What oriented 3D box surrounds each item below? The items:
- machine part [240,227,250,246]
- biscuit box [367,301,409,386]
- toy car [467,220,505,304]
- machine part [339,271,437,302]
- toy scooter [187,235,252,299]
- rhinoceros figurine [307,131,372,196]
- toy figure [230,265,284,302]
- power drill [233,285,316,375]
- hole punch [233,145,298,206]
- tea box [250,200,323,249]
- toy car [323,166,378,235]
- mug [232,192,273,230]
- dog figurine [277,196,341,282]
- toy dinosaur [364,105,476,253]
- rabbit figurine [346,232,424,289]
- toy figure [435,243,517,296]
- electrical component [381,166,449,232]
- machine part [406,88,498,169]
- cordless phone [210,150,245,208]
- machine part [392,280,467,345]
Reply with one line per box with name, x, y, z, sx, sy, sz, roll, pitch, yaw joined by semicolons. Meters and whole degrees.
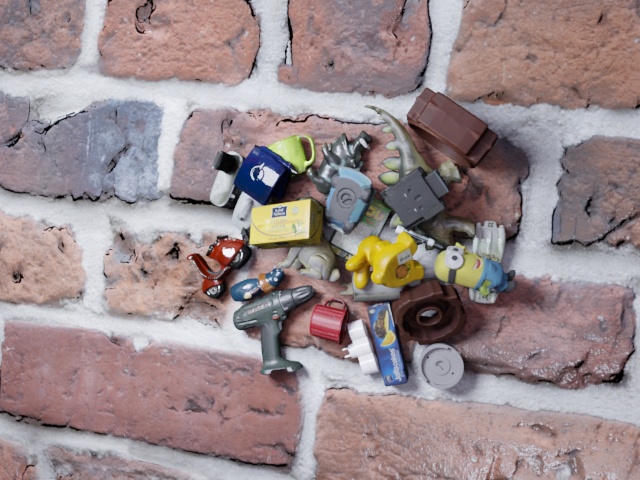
machine part;-0.134;-0.020;1.385;0.139;0.039;0.084;-11;94;-19
biscuit box;0.170;0.257;1.341;0.059;0.063;0.202;-14;88;11
toy car;0.403;0.053;1.301;0.074;0.056;0.201;6;92;10
machine part;0.167;0.112;1.334;0.243;0.079;0.079;-5;90;10
toy scooter;-0.274;0.053;1.414;0.135;0.075;0.184;40;101;7
rhinoceros figurine;0.051;-0.199;1.353;0.112;0.073;0.190;40;97;8
toy figure;-0.158;0.115;1.399;0.154;0.057;0.064;-21;63;13
power drill;-0.102;0.235;1.382;0.232;0.086;0.207;-13;92;11
hole punch;-0.140;-0.158;1.326;0.142;0.092;0.115;36;127;20
tea box;-0.081;-0.034;1.292;0.170;0.068;0.098;-8;73;29
toy car;0.080;-0.097;1.310;0.109;0.103;0.161;27;113;23
mug;-0.183;-0.073;1.384;0.081;0.109;0.107;32;107;2
dog figurine;-0.006;-0.005;1.337;0.172;0.121;0.190;18;93;13
toy dinosaur;0.244;-0.122;1.297;0.199;0.105;0.471;-18;91;9
rabbit figurine;0.143;0.051;1.287;0.162;0.173;0.121;-35;124;-8
toy figure;0.355;0.077;1.238;0.180;0.082;0.089;20;114;0
electrical component;0.224;-0.100;1.227;0.134;0.058;0.115;-36;94;20
machine part;0.300;-0.252;1.243;0.201;0.201;0.087;38;99;7
cordless phone;-0.243;-0.154;1.349;0.089;0.184;0.146;24;94;5
machine part;0.261;0.174;1.288;0.179;0.056;0.179;-1;126;-1
